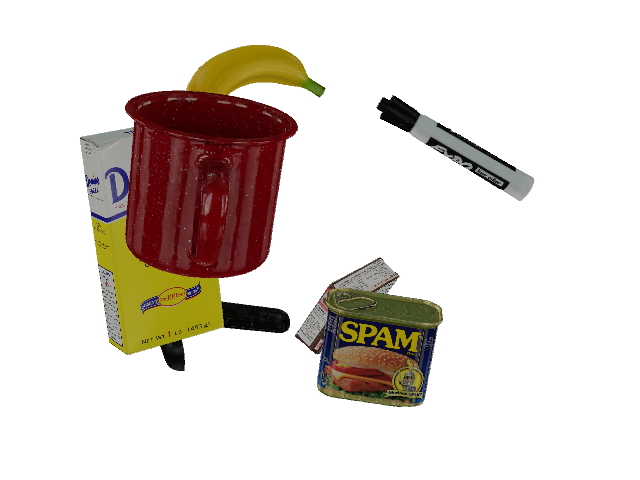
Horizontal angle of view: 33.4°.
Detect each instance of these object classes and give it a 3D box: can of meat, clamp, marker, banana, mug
[{"bbox_3d":[0.050,0.095,0.937,0.102,0.084,0.057,9,18,1],"label":"can of meat"},{"bbox_3d":[-0.160,0.078,1.117,0.210,0.036,0.164,16,20,30],"label":"clamp"},{"bbox_3d":[0.093,-0.066,0.743,0.121,0.020,0.020,30,-3,-5],"label":"marker"},{"bbox_3d":[-0.073,-0.160,1.044,0.070,0.037,0.197,43,37,21],"label":"banana"},{"bbox_3d":[-0.061,-0.026,0.577,0.093,0.081,0.117,4,22,-14],"label":"mug"}]

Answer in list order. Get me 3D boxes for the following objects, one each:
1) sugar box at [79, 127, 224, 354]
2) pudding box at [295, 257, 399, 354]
[{"bbox_3d":[-0.135,-0.004,0.872,0.093,0.176,0.048,-15,21,-30],"label":"sugar box"},{"bbox_3d":[0.032,0.075,1.233,0.039,0.090,0.113,42,34,14],"label":"pudding box"}]
